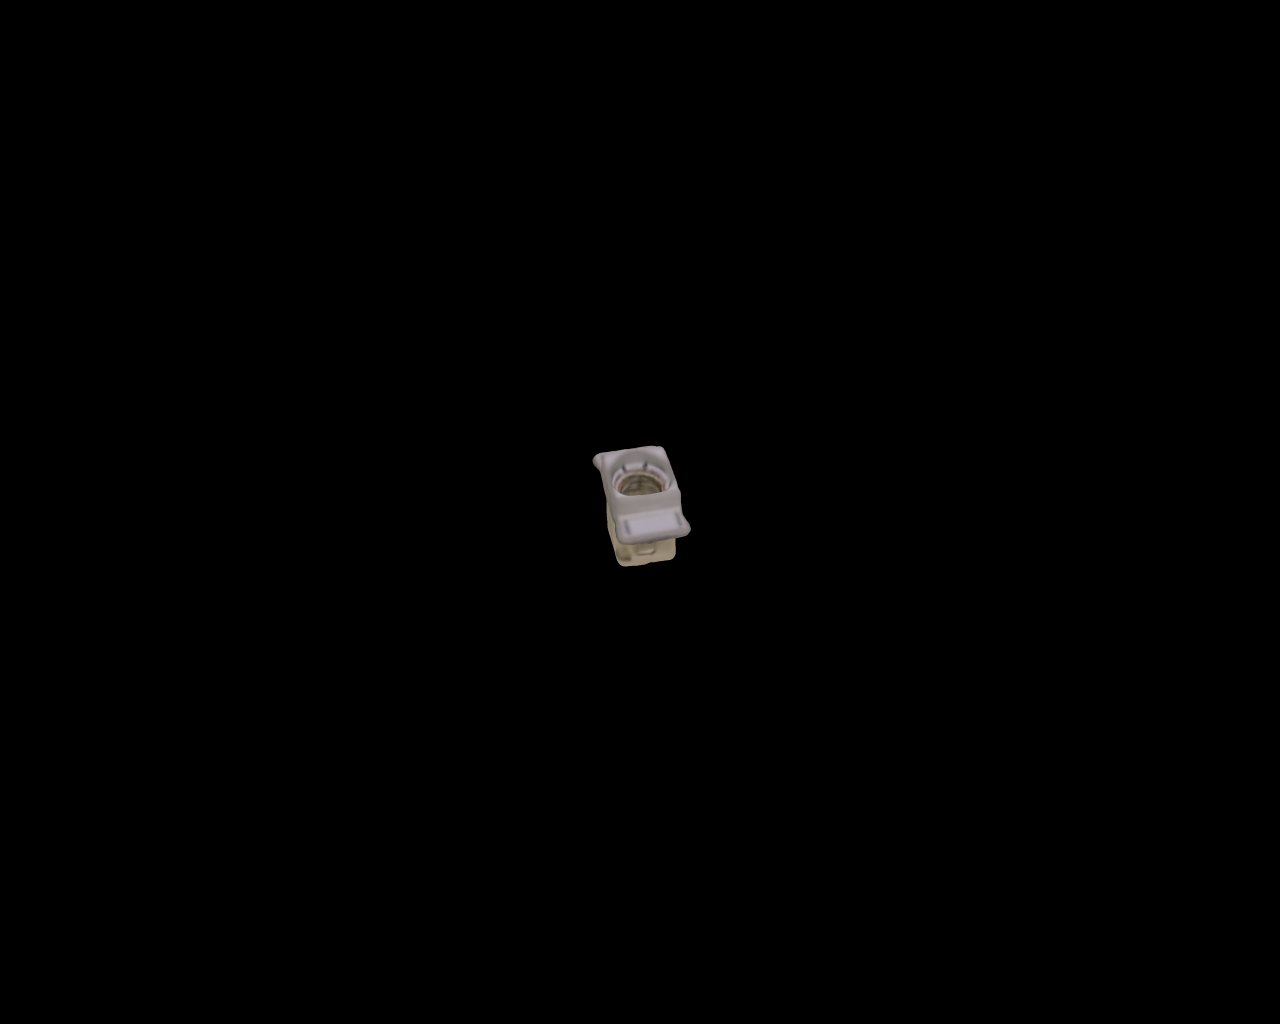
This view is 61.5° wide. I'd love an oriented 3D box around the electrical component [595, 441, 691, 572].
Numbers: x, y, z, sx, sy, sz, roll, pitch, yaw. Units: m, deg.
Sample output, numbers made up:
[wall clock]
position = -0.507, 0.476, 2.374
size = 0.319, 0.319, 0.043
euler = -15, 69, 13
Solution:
[electrical component]
position = 0.001, -0.003, 0.650
size = 0.042, 0.063, 0.081
euler = -8, 44, -8
